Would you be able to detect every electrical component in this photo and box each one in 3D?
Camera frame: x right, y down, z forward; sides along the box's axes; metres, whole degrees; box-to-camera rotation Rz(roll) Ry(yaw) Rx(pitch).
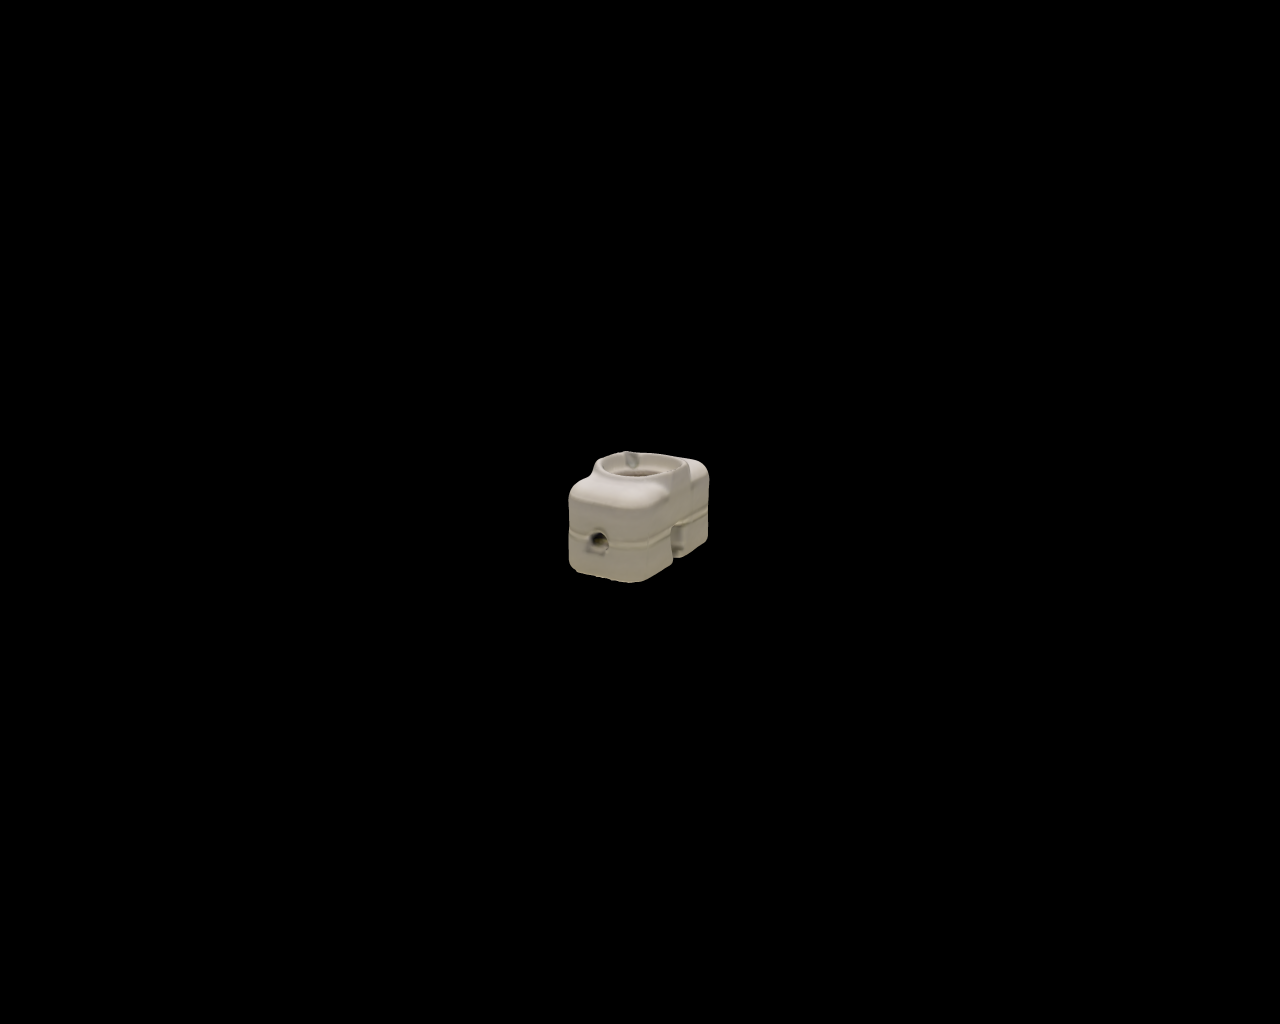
[{"bbox_3d":[0.001,-0.003,0.650,0.054,0.059,0.095,11,21,30],"label":"electrical component"}]
